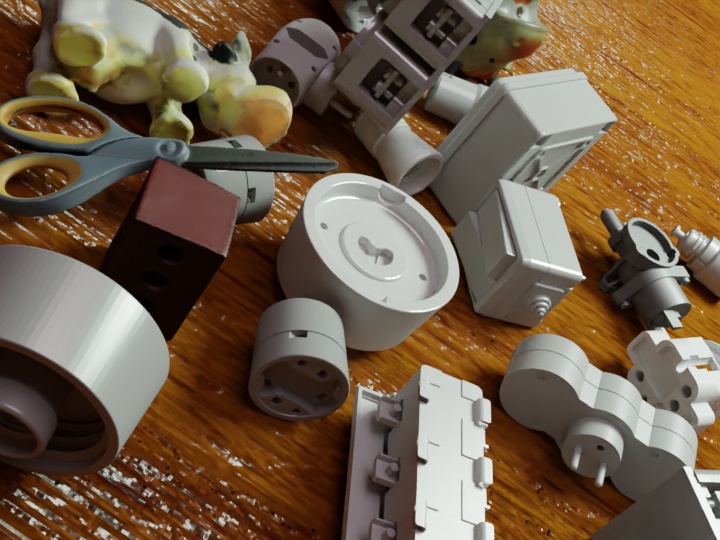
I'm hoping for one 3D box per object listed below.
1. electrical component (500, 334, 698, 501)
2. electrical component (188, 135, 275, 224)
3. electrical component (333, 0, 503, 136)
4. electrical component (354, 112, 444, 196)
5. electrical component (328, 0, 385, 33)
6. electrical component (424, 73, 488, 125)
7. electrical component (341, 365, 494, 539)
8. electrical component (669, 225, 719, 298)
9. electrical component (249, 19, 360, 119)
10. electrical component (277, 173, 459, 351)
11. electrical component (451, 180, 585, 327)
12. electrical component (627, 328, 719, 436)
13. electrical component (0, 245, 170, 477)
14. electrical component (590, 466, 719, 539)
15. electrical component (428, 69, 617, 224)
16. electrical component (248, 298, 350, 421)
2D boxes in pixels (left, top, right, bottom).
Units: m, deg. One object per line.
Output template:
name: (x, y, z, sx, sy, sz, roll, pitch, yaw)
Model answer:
electrical component: (0.150, 0.106, 0.684, 0.138, 0.052, 0.073, 34, 40, -3)
electrical component: (-0.087, -0.053, 0.660, 0.047, 0.055, 0.055, -12, 60, -38)
electrical component: (0.049, -0.180, 0.791, 0.060, 0.105, 0.186, 41, 25, -5)
electrical component: (0.026, -0.091, 0.791, 0.044, 0.044, 0.065, -11, 55, -42)
electrical component: (0.017, -0.244, 0.888, 0.099, 0.099, 0.064, -6, 62, -40)
electrical component: (0.080, -0.137, 0.877, 0.046, 0.040, 0.040, 21, 42, -12)
electrical component: (0.035, 0.117, 0.580, 0.079, 0.063, 0.121, 23, 42, -17)
electrical component: (0.297, -0.009, 0.914, 0.078, 0.040, 0.040, 39, 40, 2)
electrical component: (-0.034, -0.140, 0.790, 0.079, 0.043, 0.077, 37, 39, -2)
electrical component: (0.000, 0.000, 0.668, 0.108, 0.060, 0.108, 20, 43, -20)
electrical component: (0.109, -0.007, 0.755, 0.061, 0.061, 0.096, 14, 45, -26)
electrical component: (0.235, 0.079, 0.770, 0.057, 0.058, 0.078, -1, 53, -34)
electrical component: (-0.147, 0.048, 0.480, 0.108, 0.108, 0.060, 29, 46, -10)
electrical component: (0.206, 0.199, 0.607, 0.062, 0.089, 0.150, 8, 48, -31)
electrical component: (0.119, -0.093, 0.808, 0.109, 0.108, 0.056, -17, 66, -45)
electrical component: (-0.034, 0.049, 0.602, 0.055, 0.055, 0.047, 21, 39, -20)
